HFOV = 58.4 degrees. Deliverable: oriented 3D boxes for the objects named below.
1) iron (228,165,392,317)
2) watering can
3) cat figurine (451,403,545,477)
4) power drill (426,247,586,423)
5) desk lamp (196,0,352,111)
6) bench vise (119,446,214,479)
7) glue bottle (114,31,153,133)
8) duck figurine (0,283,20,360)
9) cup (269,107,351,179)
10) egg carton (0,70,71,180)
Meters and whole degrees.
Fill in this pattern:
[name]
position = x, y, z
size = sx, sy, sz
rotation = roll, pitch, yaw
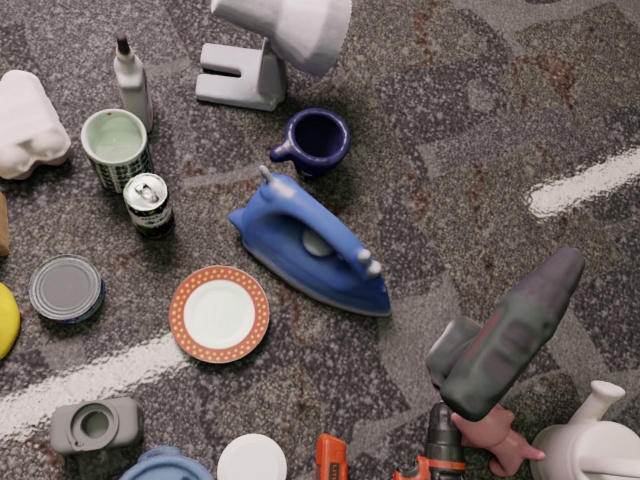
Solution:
[iron]
position = 0.007, 0.003, 0.752
size = 0.258, 0.141, 0.119
rotation = 37, 69, 5
[watering can]
position = 0.339, 0.261, 0.685
size = 0.101, 0.194, 0.173
rotation = -13, 72, -13
[cat figurine]
position = 0.218, 0.239, 0.714
size = 0.128, 0.117, 0.067
rotation = 34, 68, 4
[power drill]
position = 0.214, 0.121, 0.707
size = 0.075, 0.208, 0.230
rotation = 38, 69, 6
[desk lamp]
position = -0.072, -0.276, 0.802
size = 0.203, 0.213, 0.118
rotation = 6, 69, -7
[bench vise]
position = -0.142, 0.310, 0.573
size = 0.122, 0.219, 0.207
rotation = -29, 77, -18
[glue bottle]
position = -0.254, -0.218, 0.772
size = 0.037, 0.173, 0.078
rotation = -8, 71, -12
[duck figurine]
position = -0.408, 0.090, 0.680
size = 0.077, 0.086, 0.104
rotation = -5, 71, -11
[cup]
position = -0.020, -0.122, 0.818
size = 0.118, 0.095, 0.091
rotation = -24, 75, -17
[egg carton]
position = -0.412, -0.157, 0.779
size = 0.107, 0.069, 0.150
rotation = -28, 77, -18
